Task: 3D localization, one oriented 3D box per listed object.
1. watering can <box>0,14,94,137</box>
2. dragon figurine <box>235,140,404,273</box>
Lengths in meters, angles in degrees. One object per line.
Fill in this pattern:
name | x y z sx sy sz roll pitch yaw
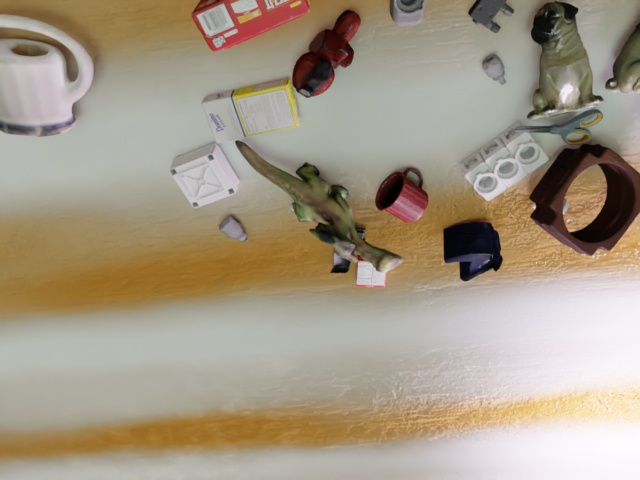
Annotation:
watering can | -0.592 -0.305 0.951 0.347 0.219 0.106 5 36 -4
dragon figurine | 0.003 -0.052 1.036 0.407 0.121 0.247 31 13 -24
